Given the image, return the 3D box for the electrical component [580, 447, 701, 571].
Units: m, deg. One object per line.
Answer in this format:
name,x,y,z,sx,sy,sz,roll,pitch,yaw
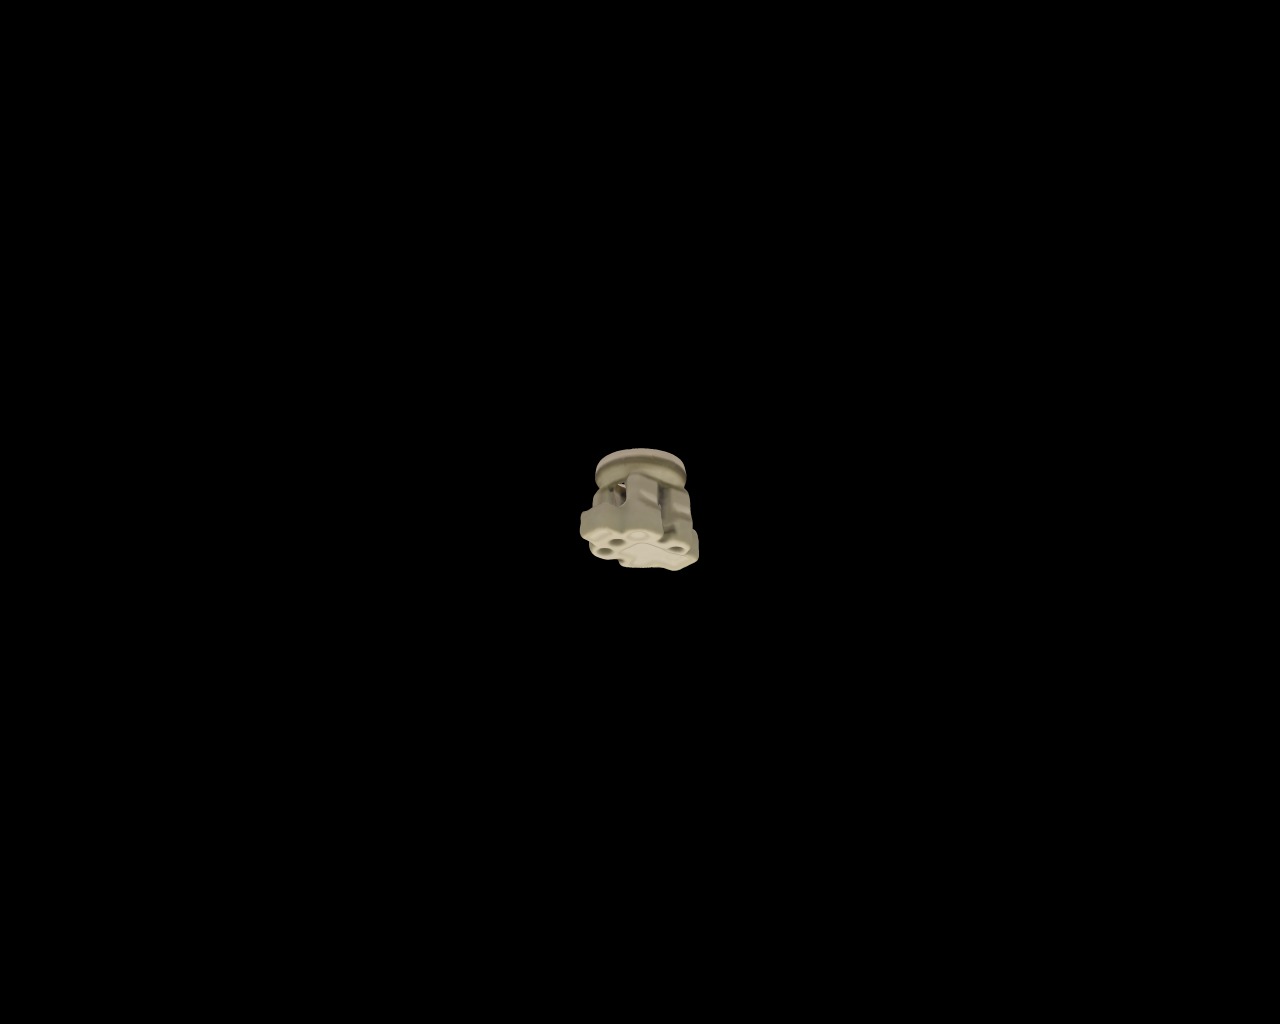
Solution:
electrical component,0.001,-0.003,0.650,0.078,0.057,0.058,20,-32,-36
